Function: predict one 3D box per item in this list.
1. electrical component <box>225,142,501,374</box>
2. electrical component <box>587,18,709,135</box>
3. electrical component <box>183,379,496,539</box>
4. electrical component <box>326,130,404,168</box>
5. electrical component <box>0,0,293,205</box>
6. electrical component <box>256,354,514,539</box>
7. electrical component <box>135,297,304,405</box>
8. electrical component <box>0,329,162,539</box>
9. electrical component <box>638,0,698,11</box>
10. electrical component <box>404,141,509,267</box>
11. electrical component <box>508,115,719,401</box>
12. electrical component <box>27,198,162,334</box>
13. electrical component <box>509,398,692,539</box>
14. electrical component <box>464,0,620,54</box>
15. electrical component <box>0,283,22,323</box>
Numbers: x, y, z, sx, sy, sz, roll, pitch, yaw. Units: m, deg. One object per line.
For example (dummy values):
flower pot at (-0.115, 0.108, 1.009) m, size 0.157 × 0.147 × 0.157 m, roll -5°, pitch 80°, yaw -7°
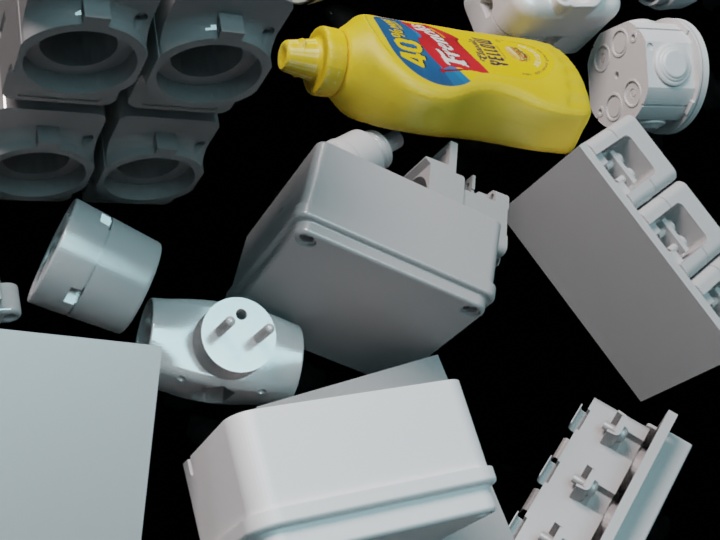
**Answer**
electrical component at (0.000, 0.000, 0.560) m, size 0.109 × 0.108 × 0.056 m, roll 23°, pitch 55°, yaw -16°
electrical component at (0.199, -0.134, 0.746) m, size 0.051 × 0.080 × 0.080 m, roll -3°, pitch 68°, yaw -22°
electrical component at (-0.009, 0.091, 0.453) m, size 0.113 × 0.078 × 0.057 m, roll -5°, pitch 66°, yaw -29°
electrical component at (0.002, -0.067, 0.638) m, size 0.061 × 0.035 × 0.035 m, roll -31°, pitch 83°, yaw -37°
electrical component at (-0.114, -0.092, 0.497) m, size 0.105 × 0.186 × 0.060 m, roll 0°, pitch 67°, yaw -27°
electrical component at (0.017, 0.148, 0.525) m, size 0.105 × 0.060 × 0.186 m, roll -13°, pitch 73°, yaw -31°
electrical component at (-0.065, 0.036, 0.524) m, size 0.077 × 0.079 × 0.043 m, roll 12°, pitch 68°, yaw -20°
electrical component at (-0.148, 0.118, 0.426) m, size 0.105 × 0.060 × 0.186 m, roll 9°, pitch 81°, yaw -24°
electrical component at (0.230, -0.221, 0.825) m, size 0.062 × 0.043 × 0.043 m, roll -13°, pitch 73°, yaw -30°
electrical component at (0.054, -0.029, 0.642) m, size 0.064 × 0.042 × 0.081 m, roll 19°, pitch 60°, yaw -20°
electrical component at (0.172, -0.008, 0.663) m, size 0.062 × 0.089 × 0.150 m, roll -33°, pitch 84°, yaw -35°
electrical component at (-0.129, 0.000, 0.527) m, size 0.047 × 0.055 × 0.055 m, roll 26°, pitch 57°, yaw -19°
electrical component at (0.123, 0.133, 0.584) m, size 0.063 × 0.078 × 0.121 m, roll 30°, pitch 53°, yaw 15°
electrical component at (0.129, -0.188, 0.747) m, size 0.095 × 0.059 × 0.053 m, roll -9°, pitch 71°, yaw -30°
electrical component at (-0.186, 0.034, 0.486) m, size 0.066 × 0.048 × 0.055 m, roll -2°, pitch 60°, yaw -28°
